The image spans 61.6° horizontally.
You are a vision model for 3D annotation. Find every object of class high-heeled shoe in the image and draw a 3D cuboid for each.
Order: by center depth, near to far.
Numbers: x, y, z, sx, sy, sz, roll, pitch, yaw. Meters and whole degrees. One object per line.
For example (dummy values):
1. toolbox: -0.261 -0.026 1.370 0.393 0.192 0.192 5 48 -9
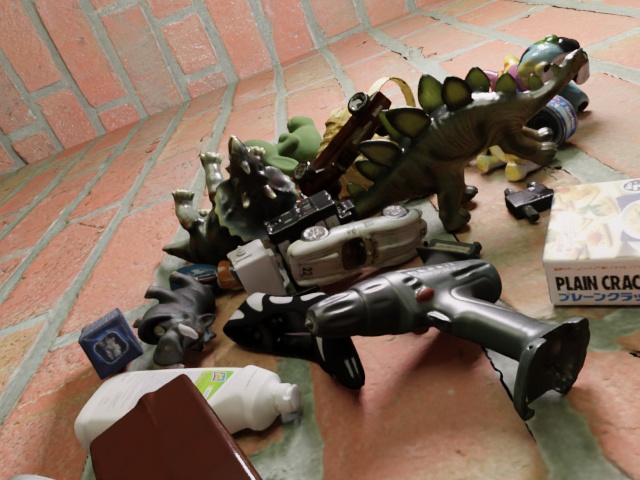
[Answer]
1. high-heeled shoe: -0.042 0.122 0.634 0.145 0.086 0.249 -27 22 -4

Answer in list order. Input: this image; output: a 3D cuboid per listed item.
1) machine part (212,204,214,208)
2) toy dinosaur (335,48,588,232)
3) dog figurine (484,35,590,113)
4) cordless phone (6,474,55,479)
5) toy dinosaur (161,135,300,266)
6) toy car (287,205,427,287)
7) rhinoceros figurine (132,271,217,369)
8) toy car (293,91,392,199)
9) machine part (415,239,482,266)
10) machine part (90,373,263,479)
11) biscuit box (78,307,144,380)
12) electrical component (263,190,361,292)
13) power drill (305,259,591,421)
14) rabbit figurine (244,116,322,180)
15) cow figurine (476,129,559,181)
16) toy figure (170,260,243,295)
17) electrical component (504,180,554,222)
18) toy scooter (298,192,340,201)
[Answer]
1. machine part: -0.162 -0.101 1.132 0.079 0.079 0.243 -12 29 20
2. toy dinosaur: 0.164 -0.120 0.783 0.471 0.198 0.105 -39 12 22
3. dog figurine: 0.382 -0.310 1.001 0.108 0.191 0.219 -31 43 -3
4. cordless phone: -0.229 0.284 0.479 0.184 0.088 0.147 -11 28 13
5. toy dinosaur: -0.167 -0.025 0.915 0.131 0.404 0.192 4 53 -34
6. toy car: 0.054 0.009 0.741 0.202 0.073 0.056 -15 34 -8
7. rhinoceros figurine: -0.197 0.113 0.751 0.073 0.112 0.190 -61 6 14
8. toy car: 0.042 -0.144 0.854 0.202 0.089 0.053 -48 45 14
9. machine part: 0.146 0.042 0.683 0.084 0.039 0.139 11 39 35
10. machine part: -0.058 0.206 0.355 0.087 0.200 0.202 -35 29 -17
11. biscuit box: -0.290 0.137 0.744 0.063 0.059 0.203 -32 7 -20
12. electrical component: -0.002 -0.002 0.788 0.134 0.114 0.058 -24 31 -4
13. power drill: 0.129 0.087 0.520 0.232 0.085 0.208 -13 18 -34
14. rabbit figurine: -0.082 -0.169 1.141 0.170 0.121 0.159 -7 54 -20
15. cow figurine: 0.303 -0.158 0.891 0.098 0.068 0.168 -25 30 -17
16. toy figure: -0.163 0.059 0.864 0.155 0.057 0.064 -10 35 14
17. electrical component: 0.299 -0.056 0.758 0.063 0.021 0.094 -19 27 6
18. toy scooter: -0.044 -0.054 0.959 0.135 0.075 0.184 -34 32 -21
